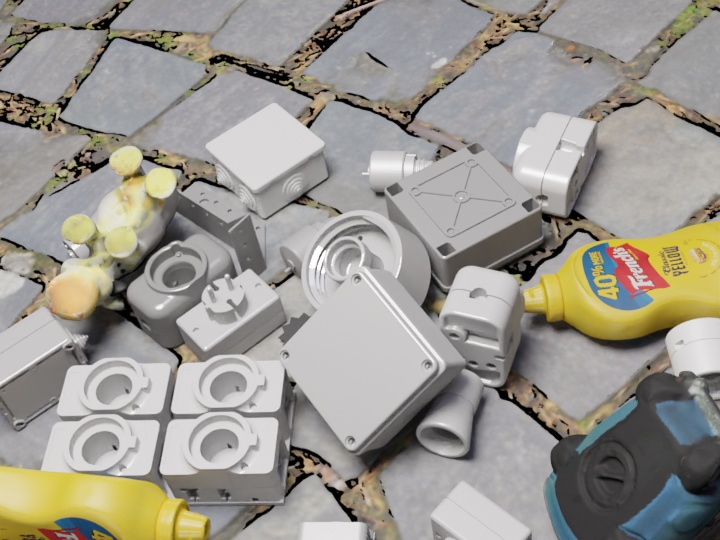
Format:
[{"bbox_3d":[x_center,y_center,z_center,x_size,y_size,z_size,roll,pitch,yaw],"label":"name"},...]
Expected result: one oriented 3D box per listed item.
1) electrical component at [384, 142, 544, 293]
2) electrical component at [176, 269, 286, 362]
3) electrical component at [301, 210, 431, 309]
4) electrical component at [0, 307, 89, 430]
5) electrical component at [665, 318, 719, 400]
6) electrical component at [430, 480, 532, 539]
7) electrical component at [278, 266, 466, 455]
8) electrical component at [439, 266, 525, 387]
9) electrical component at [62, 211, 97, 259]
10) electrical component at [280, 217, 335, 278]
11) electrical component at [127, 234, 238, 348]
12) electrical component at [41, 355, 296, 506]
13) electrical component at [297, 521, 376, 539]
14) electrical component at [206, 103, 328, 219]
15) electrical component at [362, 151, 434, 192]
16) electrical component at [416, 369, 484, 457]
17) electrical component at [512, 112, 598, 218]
[{"bbox_3d":[0.095,-0.049,0.987,0.109,0.056,0.108,-27,52,-13],"label":"electrical component"},{"bbox_3d":[-0.116,0.033,0.941,0.083,0.075,0.047,-37,55,-20],"label":"electrical component"},{"bbox_3d":[0.000,0.000,0.933,0.108,0.060,0.108,-12,65,26],"label":"electrical component"},{"bbox_3d":[-0.284,0.079,0.940,0.096,0.061,0.061,-35,54,-19],"label":"electrical component"},{"bbox_3d":[0.276,0.073,0.859,0.055,0.055,0.047,-5,54,6],"label":"electrical component"},{"bbox_3d":[0.077,0.208,0.785,0.066,0.047,0.077,33,62,31],"label":"electrical component"},{"bbox_3d":[0.008,0.071,0.857,0.108,0.056,0.108,-47,68,18],"label":"electrical component"},{"bbox_3d":[0.101,0.044,0.884,0.054,0.095,0.059,13,54,18],"label":"electrical component"},{"bbox_3d":[-0.254,-0.034,1.043,0.065,0.044,0.044,-41,56,-17],"label":"electrical component"},{"bbox_3d":[-0.039,-0.025,0.999,0.078,0.040,0.040,-39,56,-22],"label":"electrical component"},{"bbox_3d":[-0.159,0.015,0.974,0.054,0.059,0.095,35,63,31],"label":"electrical component"},{"bbox_3d":[-0.153,0.131,0.878,0.186,0.060,0.105,-2,51,8],"label":"electrical component"},{"bbox_3d":[-0.015,0.217,0.765,0.050,0.089,0.055,-2,51,8],"label":"electrical component"},{"bbox_3d":[-0.090,-0.108,1.070,0.100,0.048,0.100,-35,54,-19],"label":"electrical component"},{"bbox_3d":[0.043,-0.095,1.043,0.078,0.040,0.040,2,51,11],"label":"electrical component"},{"bbox_3d":[0.076,0.112,0.868,0.044,0.044,0.065,11,49,18],"label":"electrical component"},{"bbox_3d":[0.182,-0.101,1.017,0.059,0.053,0.095,16,55,21],"label":"electrical component"}]
